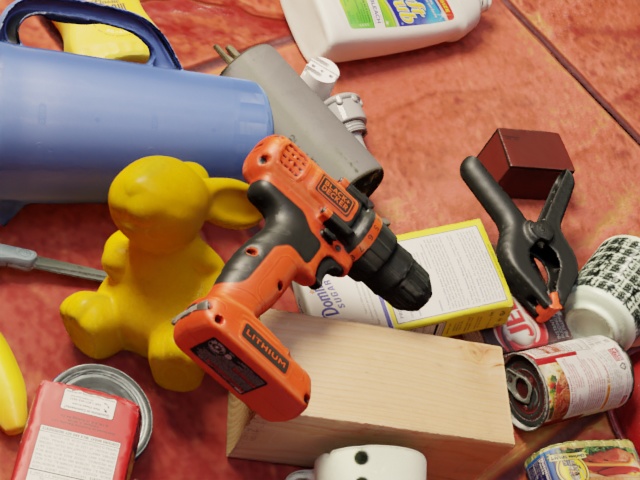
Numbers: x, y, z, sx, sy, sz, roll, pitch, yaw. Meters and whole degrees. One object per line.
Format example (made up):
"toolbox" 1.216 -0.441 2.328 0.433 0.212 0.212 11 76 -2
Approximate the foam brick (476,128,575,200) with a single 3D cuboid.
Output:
"foam brick" 0.210 -0.078 1.096 0.078 0.051 0.053 3 54 -22

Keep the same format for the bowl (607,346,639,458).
"bowl" 0.346 0.154 0.979 0.162 0.055 0.162 11 51 -15

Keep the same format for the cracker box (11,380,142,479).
"cracker box" -0.168 0.219 0.643 0.072 0.164 0.213 14 51 -10

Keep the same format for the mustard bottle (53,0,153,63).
"mustard bottle" -0.217 -0.228 1.023 0.096 0.058 0.192 -13 61 -29

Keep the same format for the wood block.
"wood block" 0.037 0.127 0.846 0.205 0.090 0.091 10 52 -16

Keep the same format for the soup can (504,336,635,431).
"soup can" 0.216 0.124 0.938 0.102 0.069 0.068 -8 59 -28

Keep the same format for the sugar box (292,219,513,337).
"sugar box" 0.070 0.044 0.926 0.176 0.048 0.093 -12 59 -9

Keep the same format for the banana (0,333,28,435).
"banana" -0.285 0.067 0.792 0.198 0.037 0.069 32 66 4

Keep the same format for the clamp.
"clamp" 0.205 -0.006 0.995 0.120 0.039 0.171 -5 64 -18

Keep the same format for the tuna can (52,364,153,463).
"tuna can" -0.167 0.135 0.783 0.086 0.034 0.086 16 51 -21

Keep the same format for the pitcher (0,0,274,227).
"pitcher" -0.165 -0.102 0.899 0.242 0.149 0.145 1 53 -26

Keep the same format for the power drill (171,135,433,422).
"power drill" -0.010 0.038 0.781 0.184 0.057 0.187 41 50 -14

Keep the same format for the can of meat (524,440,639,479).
"can of meat" 0.228 0.215 0.884 0.102 0.058 0.084 3 52 -22

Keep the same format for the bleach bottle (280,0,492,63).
"bleach bottle" 0.084 -0.256 1.163 0.250 0.068 0.102 -16 79 -33

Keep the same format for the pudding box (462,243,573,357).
"pudding box" 0.167 0.058 0.984 0.089 0.039 0.113 -7 58 -25

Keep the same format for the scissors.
"scissors" -0.244 0.021 0.834 0.201 0.016 0.096 20 22 -8
